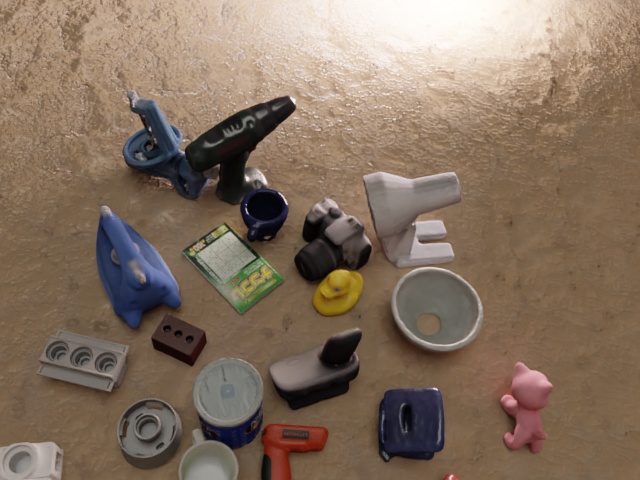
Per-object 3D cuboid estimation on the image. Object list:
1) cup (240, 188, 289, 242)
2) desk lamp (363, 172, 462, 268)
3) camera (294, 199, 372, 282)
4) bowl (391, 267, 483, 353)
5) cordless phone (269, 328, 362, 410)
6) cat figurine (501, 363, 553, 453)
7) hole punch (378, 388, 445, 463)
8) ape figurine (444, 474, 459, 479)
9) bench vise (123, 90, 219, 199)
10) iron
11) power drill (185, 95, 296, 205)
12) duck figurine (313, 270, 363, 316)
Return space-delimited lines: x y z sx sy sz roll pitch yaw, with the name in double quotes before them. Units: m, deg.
"cup" -0.112 -0.029 1.107 0.091 0.095 0.118 17 57 5
"desk lamp" 0.170 -0.046 1.079 0.203 0.213 0.118 -6 58 -10
"camera" 0.010 0.004 1.096 0.137 0.101 0.143 -34 66 -25
"bowl" 0.206 0.138 1.047 0.167 0.075 0.167 3 57 -4
"cordless phone" -0.004 0.191 0.921 0.148 0.185 0.094 -18 61 -17
"cat figurine" 0.350 0.274 0.948 0.067 0.118 0.128 4 57 -4
"hole punch" 0.145 0.297 0.926 0.101 0.091 0.108 6 56 -3
"ape figurine" 0.211 0.393 0.869 0.076 0.092 0.077 -4 57 -9
"bench vise" -0.293 -0.193 1.119 0.207 0.220 0.121 8 56 -1
"iron" -0.349 0.021 1.019 0.119 0.141 0.257 -27 64 -22
"power drill" -0.150 -0.172 1.128 0.230 0.208 0.075 -28 64 -22
"duck figurine" 0.036 0.085 1.055 0.105 0.086 0.077 -31 65 -24
